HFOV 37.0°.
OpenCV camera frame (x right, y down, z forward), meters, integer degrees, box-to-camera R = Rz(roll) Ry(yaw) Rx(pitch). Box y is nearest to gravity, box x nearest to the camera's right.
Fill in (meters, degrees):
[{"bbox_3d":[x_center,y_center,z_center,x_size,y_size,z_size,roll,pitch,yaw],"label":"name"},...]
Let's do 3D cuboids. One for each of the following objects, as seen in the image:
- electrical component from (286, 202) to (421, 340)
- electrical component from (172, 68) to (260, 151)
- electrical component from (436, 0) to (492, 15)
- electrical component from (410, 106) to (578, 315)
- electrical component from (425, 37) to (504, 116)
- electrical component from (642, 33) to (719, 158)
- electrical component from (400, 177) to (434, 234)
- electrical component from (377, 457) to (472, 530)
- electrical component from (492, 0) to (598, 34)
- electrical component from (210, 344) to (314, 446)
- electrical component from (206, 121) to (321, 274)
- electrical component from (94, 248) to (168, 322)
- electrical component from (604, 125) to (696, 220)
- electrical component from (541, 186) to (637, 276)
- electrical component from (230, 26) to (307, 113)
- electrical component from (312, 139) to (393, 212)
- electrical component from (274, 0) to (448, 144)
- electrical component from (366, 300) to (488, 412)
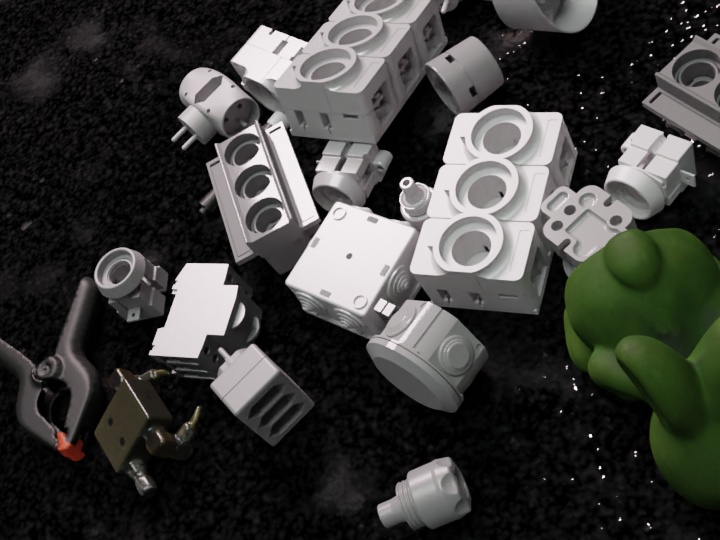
[{"bbox_3d":[0.000,0.000,0.864,0.100,0.048,0.099,21,72,33],"label":"electrical component"},{"bbox_3d":[-0.148,-0.147,1.035,0.079,0.043,0.077,-47,52,-7],"label":"electrical component"},{"bbox_3d":[0.077,-0.264,0.992,0.138,0.052,0.073,3,62,28],"label":"electrical component"},{"bbox_3d":[0.105,-0.049,0.835,0.089,0.061,0.150,4,62,28],"label":"electrical component"},{"bbox_3d":[0.090,-0.167,0.923,0.047,0.055,0.055,-35,51,-2],"label":"electrical component"},{"bbox_3d":[0.282,-0.112,0.788,0.079,0.063,0.121,-43,51,-4],"label":"electrical component"},{"bbox_3d":[0.048,-0.053,0.866,0.035,0.061,0.035,-13,55,19],"label":"electrical component"},{"bbox_3d":[0.043,0.159,0.746,0.062,0.043,0.043,-26,52,12],"label":"electrical component"},{"bbox_3d":[0.156,-0.252,0.920,0.064,0.099,0.099,7,64,37],"label":"electrical component"},{"bbox_3d":[-0.086,0.087,0.841,0.047,0.065,0.077,-45,52,-5],"label":"electrical component"},{"bbox_3d":[-0.080,-0.061,0.933,0.079,0.063,0.121,-28,52,8],"label":"electrical component"},{"bbox_3d":[-0.202,0.012,0.952,0.048,0.055,0.066,-12,56,19],"label":"electrical component"},{"bbox_3d":[0.216,-0.071,0.806,0.066,0.048,0.055,29,68,36],"label":"electrical component"},{"bbox_3d":[0.173,-0.019,0.787,0.058,0.057,0.078,-43,51,-4],"label":"electrical component"},{"bbox_3d":[-0.073,-0.184,1.017,0.089,0.050,0.055,29,75,37],"label":"electrical component"},{"bbox_3d":[-0.011,-0.080,0.924,0.066,0.048,0.055,8,56,30],"label":"electrical component"},{"bbox_3d":[0.002,-0.186,0.949,0.089,0.061,0.150,10,50,31],"label":"electrical component"},{"bbox_3d":[0.049,0.063,0.782,0.080,0.080,0.051,26,69,36],"label":"electrical component"}]
